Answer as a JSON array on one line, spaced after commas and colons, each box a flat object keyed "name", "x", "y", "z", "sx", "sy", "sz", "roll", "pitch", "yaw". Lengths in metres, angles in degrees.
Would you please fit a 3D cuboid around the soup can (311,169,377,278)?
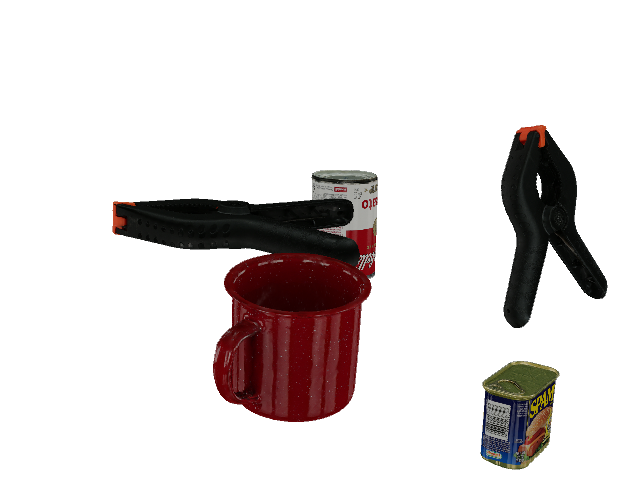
[{"name": "soup can", "x": 0.023, "y": -0.016, "z": 1.071, "sx": 0.068, "sy": 0.102, "sz": 0.068, "roll": 1, "pitch": 13, "yaw": 0}]

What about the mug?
[{"name": "mug", "x": -0.023, "y": 0.066, "z": 0.679, "sx": 0.093, "sy": 0.081, "sz": 0.117, "roll": 19, "pitch": 27, "yaw": 33}]

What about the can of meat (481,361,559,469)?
[{"name": "can of meat", "x": 0.210, "y": 0.184, "z": 1.130, "sx": 0.058, "sy": 0.084, "sz": 0.101, "roll": 11, "pitch": 16, "yaw": 31}]

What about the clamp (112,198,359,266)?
[{"name": "clamp", "x": -0.065, "y": -0.010, "z": 0.873, "sx": 0.210, "sy": 0.036, "sz": 0.164, "roll": 2, "pitch": 13, "yaw": -7}]

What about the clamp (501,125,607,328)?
[{"name": "clamp", "x": 0.188, "y": -0.010, "z": 0.921, "sx": 0.120, "sy": 0.171, "sz": 0.039, "roll": -26, "pitch": 11, "yaw": -39}]
